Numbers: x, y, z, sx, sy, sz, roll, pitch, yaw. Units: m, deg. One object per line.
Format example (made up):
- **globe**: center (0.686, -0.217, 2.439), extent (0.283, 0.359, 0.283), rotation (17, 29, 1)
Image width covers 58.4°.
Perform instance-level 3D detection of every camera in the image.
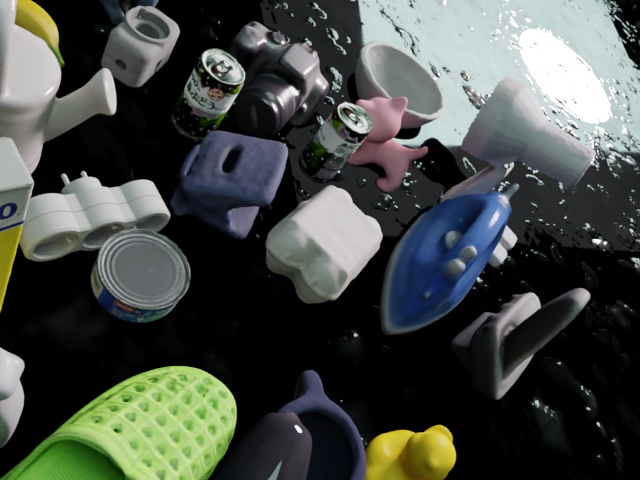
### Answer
- **camera**: center (-0.068, -0.208, 0.752), extent (0.143, 0.100, 0.137), rotation (37, 43, -8)

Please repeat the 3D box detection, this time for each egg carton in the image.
- **egg carton**: center (0.006, 0.002, 0.668), extent (0.107, 0.069, 0.150), rotation (44, 43, 0)

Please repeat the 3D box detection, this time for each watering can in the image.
- **watering can**: center (-0.265, -0.140, 0.481), extent (0.173, 0.193, 0.101), rotation (-12, 66, -42)

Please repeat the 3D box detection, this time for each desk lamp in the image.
- **desk lamp**: center (0.277, -0.104, 0.849), extent (0.203, 0.213, 0.118), rotation (47, 43, 3)

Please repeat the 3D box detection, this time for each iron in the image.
- **iron**: center (0.175, 0.016, 0.732), extent (0.118, 0.141, 0.259), rotation (44, 43, 0)

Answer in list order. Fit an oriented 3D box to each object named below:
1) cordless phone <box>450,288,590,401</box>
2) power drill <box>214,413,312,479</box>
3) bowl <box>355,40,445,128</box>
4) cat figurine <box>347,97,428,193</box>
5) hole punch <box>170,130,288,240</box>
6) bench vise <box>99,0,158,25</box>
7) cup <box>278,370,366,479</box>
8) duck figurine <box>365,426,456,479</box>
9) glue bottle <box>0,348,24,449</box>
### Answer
- **cordless phone**: center (0.266, 0.106, 0.699), extent (0.094, 0.184, 0.148), rotation (51, 43, 8)
- **power drill**: center (-0.096, 0.222, 0.319), extent (0.076, 0.208, 0.230), rotation (34, 44, -10)
- **bowl**: center (0.118, -0.239, 0.935), extent (0.168, 0.074, 0.167), rotation (20, 48, -24)
- **cat figurine**: center (0.094, -0.148, 0.815), extent (0.128, 0.117, 0.067), rotation (37, 43, -8)
- **hole punch**: center (-0.098, -0.071, 0.629), extent (0.101, 0.091, 0.108), rotation (28, 45, -16)
- **bench vise**: center (-0.245, -0.365, 0.652), extent (0.208, 0.219, 0.121), rotation (-13, 66, -42)
- **cup**: center (-0.023, 0.180, 0.490), extent (0.092, 0.094, 0.117), rotation (15, 50, -27)
- **duck figurine**: center (0.091, 0.218, 0.553), extent (0.077, 0.086, 0.105), rotation (51, 43, 7)
- **glue bottle**: center (-0.220, 0.087, 0.356), extent (0.078, 0.172, 0.037), rotation (21, 47, -22)
